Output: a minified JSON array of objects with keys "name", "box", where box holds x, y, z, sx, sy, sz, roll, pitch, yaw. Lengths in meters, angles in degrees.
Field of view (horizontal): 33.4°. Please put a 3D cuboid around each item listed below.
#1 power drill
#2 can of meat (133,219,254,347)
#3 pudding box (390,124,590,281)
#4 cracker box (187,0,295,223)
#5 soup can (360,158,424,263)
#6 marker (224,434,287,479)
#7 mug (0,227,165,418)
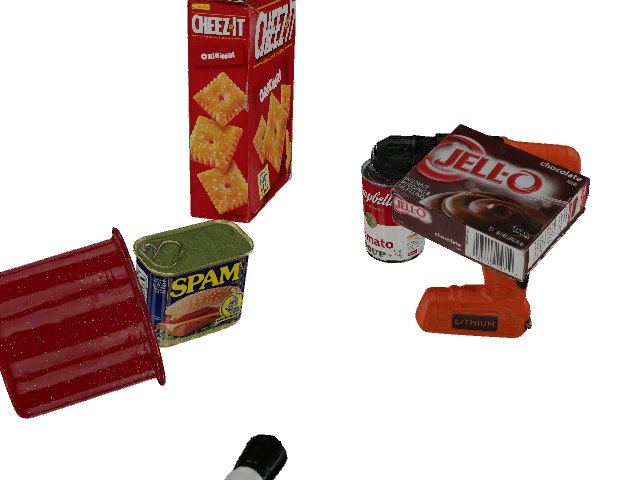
[{"name":"power drill","box":[0.132,-0.006,0.969,0.184,0.188,0.057,5,26,2]},{"name":"can of meat","box":[-0.113,0.038,0.934,0.101,0.084,0.057,-15,41,-32]},{"name":"pudding box","box":[0.121,-0.029,0.764,0.114,0.039,0.089,29,55,27]},{"name":"cracker box","box":[-0.075,-0.144,1.080,0.072,0.214,0.164,7,21,12]},{"name":"soup can","box":[0.080,-0.035,1.163,0.068,0.102,0.068,-3,35,2]},{"name":"marker","box":[-0.041,0.112,0.414,0.020,0.020,0.121,0,23,21]},{"name":"mug","box":[-0.142,0.049,0.604,0.081,0.093,0.117,-17,1,-14]}]
